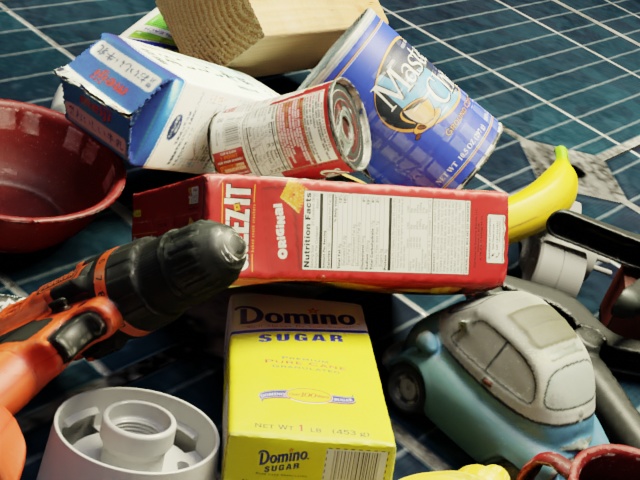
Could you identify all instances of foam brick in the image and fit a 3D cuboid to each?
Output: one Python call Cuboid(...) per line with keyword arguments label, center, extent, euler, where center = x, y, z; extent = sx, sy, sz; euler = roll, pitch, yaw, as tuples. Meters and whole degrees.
Cuboid(label="foam brick", center=(0.274, 0.062, 0.869), extent=(0.078, 0.051, 0.053), euler=(20, 32, 2))

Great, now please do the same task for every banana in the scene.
Cuboid(label="banana", center=(0.140, -0.019, 0.880), extent=(0.197, 0.037, 0.070), euler=(-23, 30, -15))

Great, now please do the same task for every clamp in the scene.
Cuboid(label="clamp", center=(0.264, 0.015, 0.849), extent=(0.171, 0.039, 0.120), euler=(0, 42, -32))
Cuboid(label="clamp", center=(0.207, 0.085, 0.812), extent=(0.210, 0.036, 0.164), euler=(38, 37, 24))

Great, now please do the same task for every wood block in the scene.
Cuboid(label="wood block", center=(-0.039, -0.211, 0.988), extent=(0.205, 0.091, 0.090), euler=(-21, 83, -53))

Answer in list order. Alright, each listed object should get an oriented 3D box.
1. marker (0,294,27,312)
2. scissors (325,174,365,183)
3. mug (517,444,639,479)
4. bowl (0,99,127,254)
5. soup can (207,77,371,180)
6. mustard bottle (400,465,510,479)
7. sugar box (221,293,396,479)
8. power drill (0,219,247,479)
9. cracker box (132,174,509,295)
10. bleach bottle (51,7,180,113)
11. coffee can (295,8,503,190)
Cuboid(label="marker", center=(-0.197, 0.044, 0.680), extent=(0.121, 0.020, 0.020), euler=(9, 33, -17))
Cuboid(label="scissors", center=(0.015, -0.044, 0.870), extent=(0.096, 0.016, 0.201), euler=(25, 8, 33))
Cuboid(label="mug", center=(0.161, 0.171, 0.611), extent=(0.117, 0.082, 0.093), euler=(36, 36, 26))
Cuboid(label="bowl", center=(-0.222, -0.038, 0.760), extent=(0.162, 0.055, 0.162), euler=(13, 32, -9))
Cuboid(label="soup can", center=(-0.022, -0.073, 0.775), extent=(0.102, 0.068, 0.068), euler=(-12, 23, 24))
Cuboid(label="mustard bottle", center=(0.059, 0.175, 0.572), extent=(0.096, 0.058, 0.191), euler=(19, 29, 25))
Cuboid(label="sugar box", center=(-0.012, 0.089, 0.647), extent=(0.093, 0.048, 0.176), euler=(6, 24, -8))
Cuboid(label="power drill", center=(-0.139, 0.063, 0.552), extent=(0.057, 0.185, 0.187), euler=(58, 32, -11))
Cuboid(label="cracker box", center=(-0.005, 0.001, 0.728), extent=(0.213, 0.072, 0.164), euler=(2, -3, -24))
Cuboid(label="bleach bottle", center=(-0.155, -0.132, 0.936), extent=(0.102, 0.068, 0.250), euler=(22, 34, 5))
Cuboid(label="coffee can", center=(0.058, -0.098, 0.841), extent=(0.140, 0.103, 0.102), euler=(40, 31, -9))
